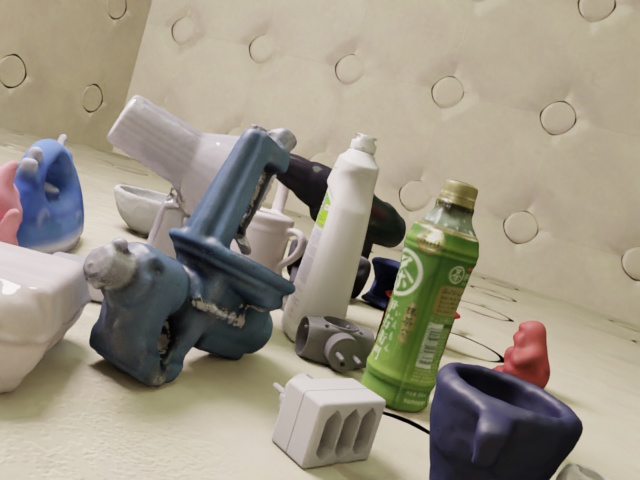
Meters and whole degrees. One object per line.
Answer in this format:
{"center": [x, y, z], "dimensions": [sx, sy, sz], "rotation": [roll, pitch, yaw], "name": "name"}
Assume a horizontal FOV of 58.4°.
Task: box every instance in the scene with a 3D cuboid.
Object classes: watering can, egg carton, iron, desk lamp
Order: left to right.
{"center": [-0.227, 0.046, 0.400], "dimensions": [0.107, 0.069, 0.150], "rotation": [16, 6, -12], "name": "egg carton"}
{"center": [-0.351, -0.062, 0.709], "dimensions": [0.119, 0.141, 0.257], "rotation": [15, 6, -18], "name": "iron"}
{"center": [-0.166, -0.034, 0.625], "dimensions": [0.204, 0.213, 0.117], "rotation": [15, 6, -23], "name": "desk lamp"}
{"center": [-0.097, -0.027, 0.862], "dimensions": [0.173, 0.194, 0.101], "rotation": [17, 6, 3], "name": "watering can"}

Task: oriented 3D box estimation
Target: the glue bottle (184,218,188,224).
{"center": [-0.173, -0.028, 0.745], "dimensions": [0.037, 0.173, 0.078], "rotation": [19, 6, 22], "name": "glue bottle"}

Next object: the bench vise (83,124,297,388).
{"center": [-0.081, 0.004, 0.470], "dimensions": [0.121, 0.220, 0.208], "rotation": [18, 6, 12], "name": "bench vise"}

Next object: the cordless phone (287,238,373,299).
{"center": [0.027, 0.002, 0.992], "dimensions": [0.147, 0.185, 0.094], "rotation": [17, 6, 0], "name": "cordless phone"}

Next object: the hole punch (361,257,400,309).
{"center": [0.142, 0.083, 1.032], "dimensions": [0.108, 0.091, 0.101], "rotation": [21, 7, 34], "name": "hole punch"}

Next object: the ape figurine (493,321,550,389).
{"center": [0.273, 0.150, 0.762], "dimensions": [0.075, 0.092, 0.078], "rotation": [21, 7, 34], "name": "ape figurine"}

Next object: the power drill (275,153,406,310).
{"center": [0.007, 0.003, 0.808], "dimensions": [0.230, 0.208, 0.075], "rotation": [14, 6, -28], "name": "power drill"}

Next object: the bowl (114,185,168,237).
{"center": [-0.292, -0.042, 1.034], "dimensions": [0.167, 0.075, 0.167], "rotation": [17, 6, -1], "name": "bowl"}

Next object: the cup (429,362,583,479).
{"center": [0.102, 0.138, 0.354], "dimensions": [0.091, 0.095, 0.118], "rotation": [19, 6, 22], "name": "cup"}

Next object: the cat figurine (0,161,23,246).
{"center": [-0.306, -0.017, 0.532], "dimensions": [0.067, 0.118, 0.127], "rotation": [11, 8, -45], "name": "cat figurine"}
